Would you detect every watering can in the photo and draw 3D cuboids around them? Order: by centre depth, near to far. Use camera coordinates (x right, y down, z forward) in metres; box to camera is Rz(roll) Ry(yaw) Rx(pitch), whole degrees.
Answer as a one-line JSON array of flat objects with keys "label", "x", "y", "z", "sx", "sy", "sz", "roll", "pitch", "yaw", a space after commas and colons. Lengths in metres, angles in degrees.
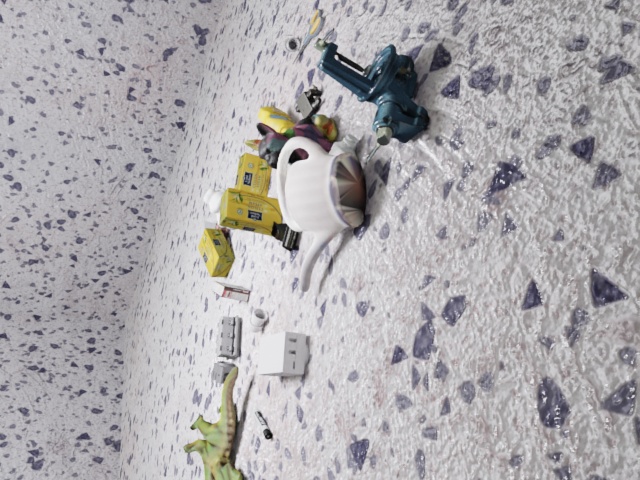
[{"label": "watering can", "x": 0.003, "y": -0.056, "z": 1.112, "sx": 0.223, "sy": 0.105, "sz": 0.346, "roll": -5, "pitch": 97, "yaw": 42}]

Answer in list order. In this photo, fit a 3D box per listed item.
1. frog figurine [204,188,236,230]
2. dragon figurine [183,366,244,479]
[{"label": "frog figurine", "x": -0.325, "y": -0.109, "z": 1.762, "sx": 0.122, "sy": 0.159, "sz": 0.139, "roll": -17, "pitch": 64, "yaw": 63}, {"label": "dragon figurine", "x": -0.254, "y": 0.571, "z": 1.401, "sx": 0.247, "sy": 0.122, "sz": 0.403, "roll": 47, "pitch": 123, "yaw": 41}]
